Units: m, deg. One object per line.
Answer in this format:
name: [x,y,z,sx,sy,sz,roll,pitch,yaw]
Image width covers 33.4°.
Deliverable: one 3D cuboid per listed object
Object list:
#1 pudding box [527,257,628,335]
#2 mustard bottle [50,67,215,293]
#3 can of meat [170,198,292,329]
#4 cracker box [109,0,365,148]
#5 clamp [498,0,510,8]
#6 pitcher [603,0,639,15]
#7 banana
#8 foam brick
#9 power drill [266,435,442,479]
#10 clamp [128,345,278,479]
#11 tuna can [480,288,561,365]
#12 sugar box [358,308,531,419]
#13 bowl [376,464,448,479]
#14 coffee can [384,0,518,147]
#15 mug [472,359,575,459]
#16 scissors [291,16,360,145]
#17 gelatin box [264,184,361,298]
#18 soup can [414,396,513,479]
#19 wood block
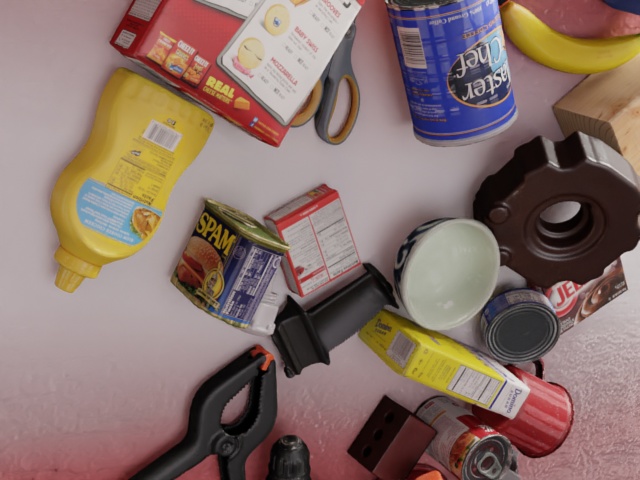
pudding box: [0.296,0.044,1.234,0.113,0.039,0.090,-32,122,-17]
mustard bottle: [-0.173,-0.042,0.904,0.096,0.058,0.191,26,93,-41]
can of meat: [-0.083,0.021,0.957,0.057,0.102,0.084,21,99,-37]
cracker box: [-0.054,-0.211,0.904,0.164,0.072,0.214,30,90,-37]
clamp: [0.233,-0.285,1.050,0.171,0.120,0.039,-32,90,6]
pitcher: [0.393,-0.273,1.045,0.149,0.243,0.145,-11,114,-28]
banana: [0.262,-0.208,1.113,0.197,0.037,0.070,0,118,-24]
foam brick: [0.078,0.220,1.161,0.051,0.053,0.078,35,88,-36]
power drill: [0.034,0.280,1.113,0.187,0.057,0.184,2,120,-3]
clamp: [-0.108,0.199,1.049,0.164,0.036,0.210,18,96,-34]
tuna can: [0.223,0.096,1.192,0.086,0.034,0.086,-3,124,-5]
sugar box: [0.134,0.130,1.134,0.176,0.093,0.048,22,101,-36]
bowl: [0.103,0.340,1.221,0.161,0.055,0.162,-11,113,-27]
coffee can: [0.125,-0.173,1.007,0.102,0.103,0.140,-27,120,-20]
mug: [0.232,0.182,1.225,0.081,0.093,0.117,28,67,-31]
scissors: [0.006,-0.185,0.984,0.096,0.016,0.202,-7,112,-29]
gelatin box: [-0.007,0.001,1.039,0.073,0.030,0.089,-30,121,-20]
soup can: [0.154,0.223,1.177,0.068,0.102,0.068,-11,114,-27]
wood block: [0.369,-0.165,1.166,0.206,0.091,0.090,-40,124,-13]
